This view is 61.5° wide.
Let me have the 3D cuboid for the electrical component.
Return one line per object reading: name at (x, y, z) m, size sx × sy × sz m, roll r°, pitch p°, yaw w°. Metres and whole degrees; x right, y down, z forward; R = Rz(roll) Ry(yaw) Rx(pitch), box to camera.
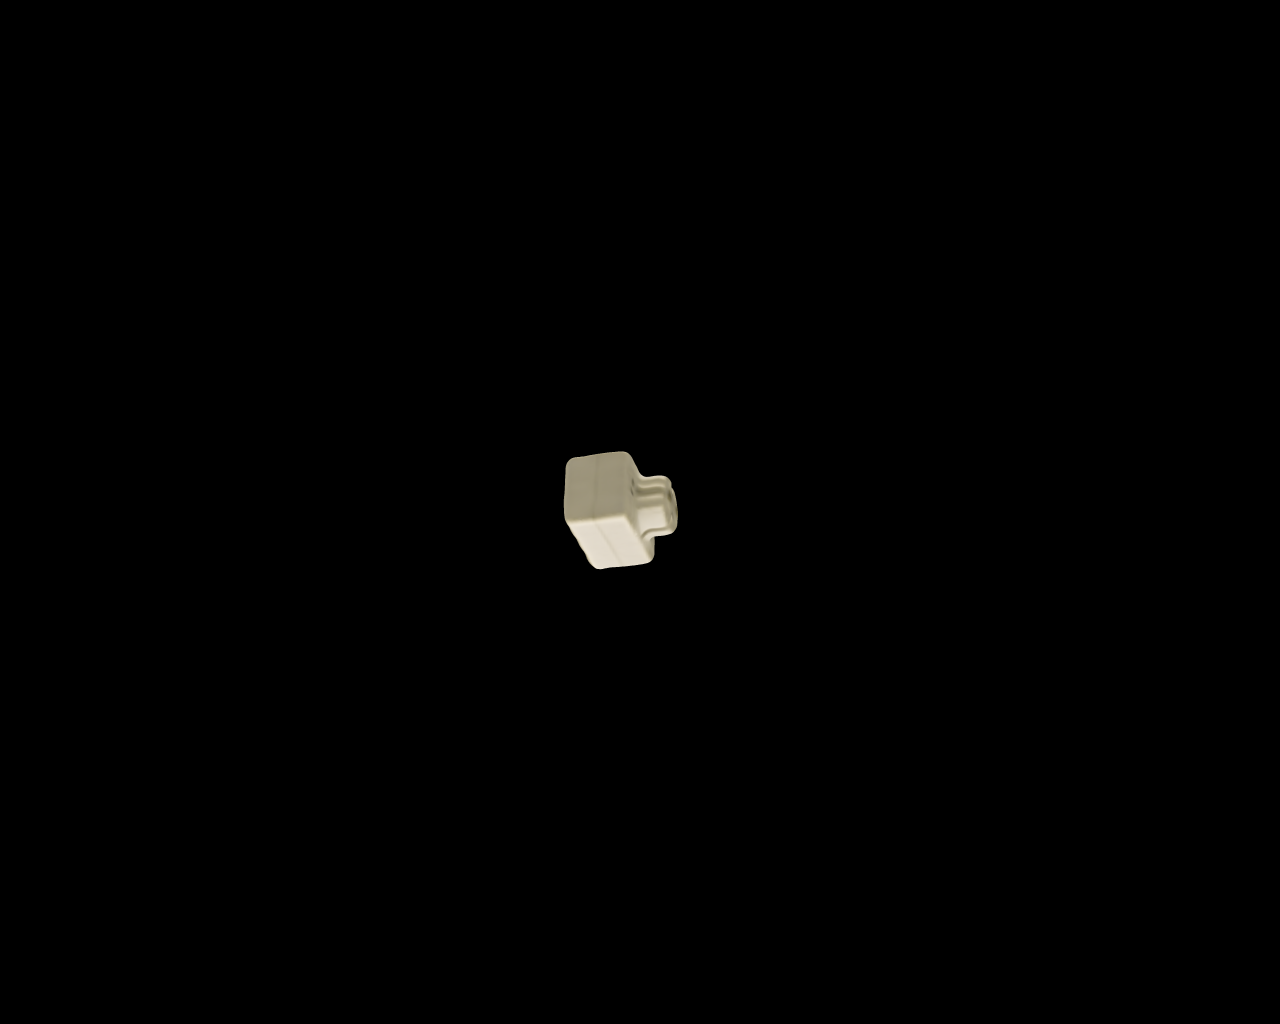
electrical component at (0.001, -0.003, 0.650) m, size 0.077 × 0.047 × 0.065 m, roll -8°, pitch -31°, yaw 13°
